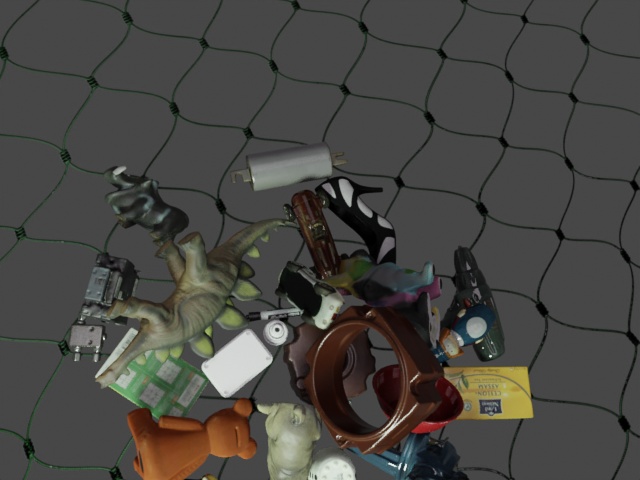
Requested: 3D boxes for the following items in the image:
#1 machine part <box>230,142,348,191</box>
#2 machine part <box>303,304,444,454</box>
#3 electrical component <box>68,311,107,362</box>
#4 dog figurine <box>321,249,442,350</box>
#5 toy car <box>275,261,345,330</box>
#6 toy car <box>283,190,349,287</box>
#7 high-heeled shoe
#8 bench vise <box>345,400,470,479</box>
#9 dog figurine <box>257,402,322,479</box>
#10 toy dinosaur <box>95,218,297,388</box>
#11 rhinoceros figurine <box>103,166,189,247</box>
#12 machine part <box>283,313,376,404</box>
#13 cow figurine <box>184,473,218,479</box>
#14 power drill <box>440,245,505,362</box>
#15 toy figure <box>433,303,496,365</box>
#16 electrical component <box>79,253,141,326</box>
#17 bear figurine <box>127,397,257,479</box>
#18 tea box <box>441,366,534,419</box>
[{"bbox_3d":[-0.064,-0.152,1.107,0.243,0.079,0.079,-11,75,-9],"label":"machine part"},{"bbox_3d":[0.079,0.221,0.867,0.201,0.087,0.202,-50,52,21],"label":"machine part"},{"bbox_3d":[-0.427,0.177,0.992,0.063,0.021,0.094,2,72,-7],"label":"electrical component"},{"bbox_3d":[0.109,0.109,0.987,0.219,0.108,0.191,-2,69,27],"label":"dog figurine"},{"bbox_3d":[-0.024,0.098,0.988,0.056,0.202,0.073,18,98,-32],"label":"toy car"},{"bbox_3d":[-0.002,-0.003,1.067,0.089,0.053,0.202,-20,91,-16],"label":"toy car"},{"bbox_3d":[0.071,-0.016,1.084,0.145,0.086,0.249,-4,70,-5],"label":"high-heeled shoe"},{"bbox_3d":[0.136,0.382,0.929,0.241,0.223,0.128,17,108,25],"label":"bench vise"},{"bbox_3d":[-0.052,0.377,0.907,0.121,0.172,0.190,2,66,5],"label":"dog figurine"},{"bbox_3d":[-0.210,0.084,0.971,0.471,0.105,0.198,-51,119,-26],"label":"toy dinosaur"},{"bbox_3d":[-0.347,-0.070,1.049,0.190,0.073,0.112,36,74,4],"label":"rhinoceros figurine"},{"bbox_3d":[0.019,0.223,1.011,0.179,0.056,0.179,4,71,-12],"label":"machine part"},{"bbox_3d":[-0.230,0.441,0.918,0.167,0.068,0.098,-18,70,-13],"label":"cow figurine"},{"bbox_3d":[0.251,0.145,1.064,0.207,0.086,0.232,-19,80,-20],"label":"power drill"},{"bbox_3d":[0.253,0.175,0.987,0.154,0.057,0.064,-34,63,-16],"label":"toy figure"},{"bbox_3d":[-0.376,0.089,0.965,0.058,0.134,0.115,9,72,-2],"label":"electrical component"},{"bbox_3d":[-0.217,0.336,0.927,0.196,0.132,0.120,-13,98,-31],"label":"bear figurine"},{"bbox_3d":[0.309,0.291,1.027,0.170,0.068,0.098,0,73,-8],"label":"tea box"}]
